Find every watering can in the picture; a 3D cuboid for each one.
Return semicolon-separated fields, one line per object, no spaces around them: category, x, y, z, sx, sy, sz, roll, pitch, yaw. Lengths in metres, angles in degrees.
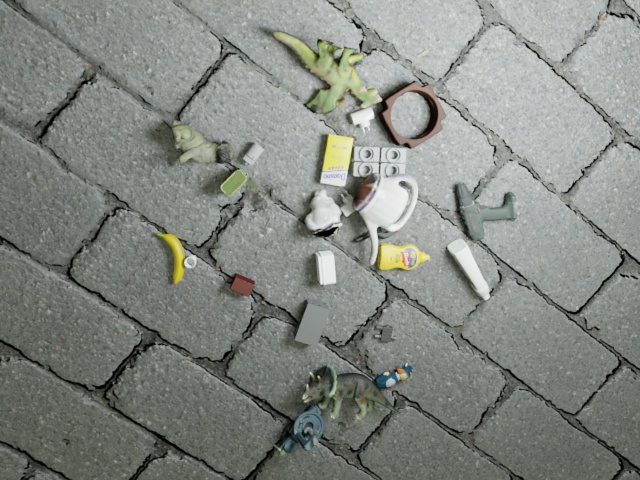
watering can;0.206;-0.093;1.821;0.222;0.105;0.346;29;95;-22

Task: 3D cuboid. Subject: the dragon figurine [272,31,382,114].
dragon figurine;0.020;-0.551;1.760;0.410;0.124;0.239;11;107;-7

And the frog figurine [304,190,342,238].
frog figurine;0.006;-0.093;1.850;0.136;0.121;0.162;-25;65;14
